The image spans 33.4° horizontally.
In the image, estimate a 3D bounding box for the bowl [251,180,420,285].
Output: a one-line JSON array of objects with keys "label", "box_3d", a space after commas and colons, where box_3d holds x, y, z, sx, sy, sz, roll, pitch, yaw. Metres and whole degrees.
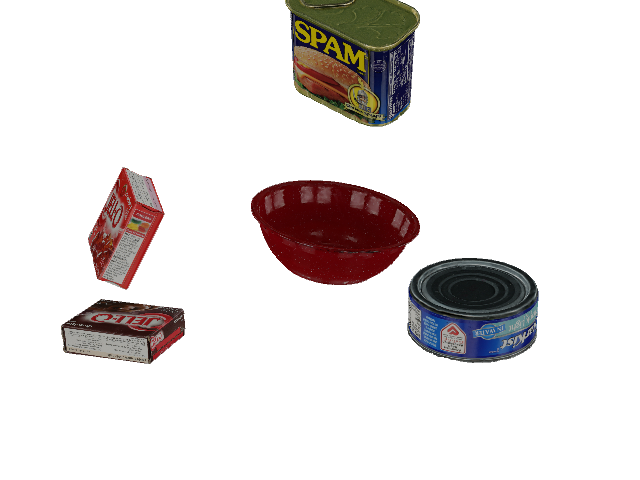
[{"label": "bowl", "box_3d": [0.011, -0.002, 1.017, 0.162, 0.055, 0.162, 6, 24, -3]}]

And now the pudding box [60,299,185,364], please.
[{"label": "pudding box", "box_3d": [-0.224, 0.103, 1.217, 0.114, 0.039, 0.090, 3, 16, 18]}]

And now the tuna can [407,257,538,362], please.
[{"label": "tuna can", "box_3d": [0.100, 0.044, 0.702, 0.086, 0.034, 0.086, -2, 25, 1]}]

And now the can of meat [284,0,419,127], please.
[{"label": "can of meat", "box_3d": [0.024, -0.144, 0.817, 0.102, 0.084, 0.057, 31, 56, 25]}]

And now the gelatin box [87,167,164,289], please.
[{"label": "gelatin box", "box_3d": [-0.163, -0.012, 0.888, 0.030, 0.073, 0.089, 22, 15, -25]}]
